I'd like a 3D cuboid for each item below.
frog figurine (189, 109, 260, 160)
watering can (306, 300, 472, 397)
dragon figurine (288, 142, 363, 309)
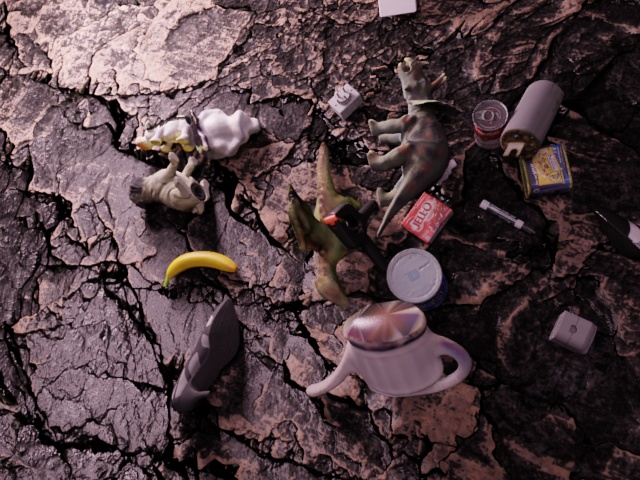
[{"bbox_3d":[-0.235,-0.274,1.296,0.160,0.120,0.140,-17,56,-25],"label":"frog figurine"},{"bbox_3d":[0.104,0.226,0.977,0.346,0.220,0.106,-11,34,19],"label":"watering can"},{"bbox_3d":[0.003,-0.054,1.067,0.121,0.241,0.416,-20,72,17],"label":"dragon figurine"}]
